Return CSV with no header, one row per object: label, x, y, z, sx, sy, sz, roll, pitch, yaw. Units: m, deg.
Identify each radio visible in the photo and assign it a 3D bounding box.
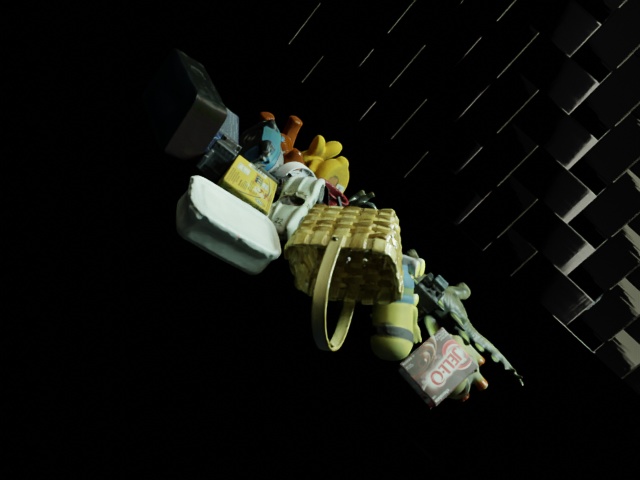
radio,-0.258,-0.254,1.010,0.073,0.131,0.230,23,25,-43

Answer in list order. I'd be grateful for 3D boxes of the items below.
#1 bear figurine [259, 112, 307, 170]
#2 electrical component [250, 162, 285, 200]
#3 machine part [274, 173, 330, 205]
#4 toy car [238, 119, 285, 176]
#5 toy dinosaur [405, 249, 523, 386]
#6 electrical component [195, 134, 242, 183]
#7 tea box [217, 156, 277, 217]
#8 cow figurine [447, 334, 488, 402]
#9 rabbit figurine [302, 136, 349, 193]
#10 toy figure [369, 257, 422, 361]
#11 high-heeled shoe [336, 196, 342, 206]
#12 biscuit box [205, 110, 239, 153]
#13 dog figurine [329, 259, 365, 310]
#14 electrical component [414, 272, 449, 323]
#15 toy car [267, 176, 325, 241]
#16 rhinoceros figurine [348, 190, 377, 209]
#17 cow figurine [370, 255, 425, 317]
bear figurine,-0.081,-0.213,1.313,0.120,0.131,0.196,1,33,-30
electrical component,-0.114,-0.109,1.080,0.102,0.078,0.045,34,-4,-9
machine part,-0.039,-0.101,1.157,0.139,0.084,0.039,-1,9,-36
toy car,-0.126,-0.192,1.208,0.102,0.109,0.162,52,18,-35
toy dinosaur,0.278,0.156,1.253,0.472,0.105,0.198,36,24,10
electrical component,-0.192,-0.149,1.001,0.047,0.075,0.119,37,14,-13
tea box,-0.139,-0.080,0.961,0.098,0.068,0.170,37,19,-12
cow figurine,0.256,0.239,1.030,0.127,0.085,0.195,49,20,0
rabbit figurine,-0.011,-0.190,1.405,0.122,0.162,0.173,9,18,-41
toy figure,0.122,0.117,0.930,0.082,0.180,0.089,-2,-7,41
high-heeled shoe,-0.002,-0.003,1.132,0.249,0.086,0.145,-25,111,-47
biscuit box,-0.219,-0.236,1.171,0.062,0.059,0.203,36,18,-23
dog figurine,0.058,0.066,1.028,0.172,0.121,0.191,25,40,-42
electrical component,0.201,0.126,1.095,0.058,0.134,0.115,46,19,8
toy car,-0.049,-0.067,1.022,0.074,0.056,0.202,9,40,17
rhinoceros figurine,0.100,-0.073,1.396,0.190,0.112,0.073,-122,-171,-74
cow figurine,0.134,0.104,1.020,0.098,0.167,0.068,18,14,24
